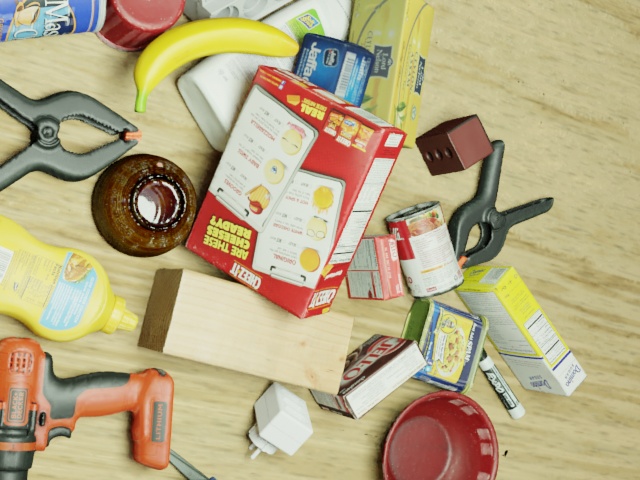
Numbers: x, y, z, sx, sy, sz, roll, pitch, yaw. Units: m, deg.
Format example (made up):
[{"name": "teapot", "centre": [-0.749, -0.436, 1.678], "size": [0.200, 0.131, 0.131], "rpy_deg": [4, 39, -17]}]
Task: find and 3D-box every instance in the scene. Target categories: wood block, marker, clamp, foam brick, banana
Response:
[{"name": "wood block", "centre": [-0.079, 0.099, 1.157], "size": [0.205, 0.091, 0.090], "rpy_deg": [17, 81, -25]}, {"name": "marker", "centre": [0.220, 0.174, 1.341], "size": [0.020, 0.020, 0.121], "rpy_deg": [-40, 106, -21]}, {"name": "clamp", "centre": [0.221, -0.026, 1.336], "size": [0.120, 0.039, 0.171], "rpy_deg": [34, 80, -16]}, {"name": "foam brick", "centre": [0.161, -0.114, 1.287], "size": [0.051, 0.078, 0.053], "rpy_deg": [-33, 101, -22]}, {"name": "clamp", "centre": [-0.288, -0.117, 1.090], "size": [0.209, 0.036, 0.164], "rpy_deg": [-9, 91, -27]}, {"name": "banana", "centre": [-0.116, -0.196, 1.112], "size": [0.197, 0.037, 0.069], "rpy_deg": [-24, 111, -21]}]

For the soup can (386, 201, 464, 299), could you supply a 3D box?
[{"name": "soup can", "centre": [0.126, 0.012, 1.272], "size": [0.068, 0.069, 0.102], "rpy_deg": [-23, 100, -25]}]

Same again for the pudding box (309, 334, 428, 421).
[{"name": "pudding box", "centre": [0.054, 0.155, 1.221], "size": [0.113, 0.090, 0.039], "rpy_deg": [-37, 105, -22]}]

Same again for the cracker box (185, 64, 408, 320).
[{"name": "cracker box", "centre": [-0.026, -0.051, 1.108], "size": [0.072, 0.164, 0.214], "rpy_deg": [-5, 121, -60]}]

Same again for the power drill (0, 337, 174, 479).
[{"name": "power drill", "centre": [-0.247, 0.196, 1.090], "size": [0.187, 0.057, 0.184], "rpy_deg": [7, 86, -26]}]

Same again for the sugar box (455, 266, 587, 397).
[{"name": "sugar box", "centre": [0.245, 0.111, 1.314], "size": [0.048, 0.093, 0.176], "rpy_deg": [-45, 108, -20]}]

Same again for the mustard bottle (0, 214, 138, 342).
[{"name": "mustard bottle", "centre": [-0.273, 0.050, 1.081], "size": [0.191, 0.058, 0.096], "rpy_deg": [26, 72, -23]}]

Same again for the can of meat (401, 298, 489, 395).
[{"name": "can of meat", "centre": [0.145, 0.127, 1.285], "size": [0.083, 0.058, 0.102], "rpy_deg": [21, 79, -22]}]

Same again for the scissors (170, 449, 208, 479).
[{"name": "scissors", "centre": [-0.091, 0.280, 1.189], "size": [0.096, 0.016, 0.201], "rpy_deg": [-37, 100, -28]}]

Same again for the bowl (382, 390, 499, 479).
[{"name": "bowl", "centre": [0.133, 0.258, 1.276], "size": [0.161, 0.055, 0.162], "rpy_deg": [1, 88, -26]}]

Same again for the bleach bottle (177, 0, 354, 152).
[{"name": "bleach bottle", "centre": [-0.035, -0.205, 1.203], "size": [0.250, 0.068, 0.102], "rpy_deg": [-37, 107, -25]}]

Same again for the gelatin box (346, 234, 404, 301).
[{"name": "gelatin box", "centre": [0.060, 0.031, 1.227], "size": [0.030, 0.089, 0.073], "rpy_deg": [-10, 93, -26]}]

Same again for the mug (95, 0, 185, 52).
[{"name": "mug", "centre": [-0.185, -0.260, 1.118], "size": [0.093, 0.082, 0.117], "rpy_deg": [33, 75, -21]}]

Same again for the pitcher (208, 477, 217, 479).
[{"name": "pitcher", "centre": [-0.166, 0.364, 1.071], "size": [0.242, 0.149, 0.145], "rpy_deg": [-31, 97, -15]}]

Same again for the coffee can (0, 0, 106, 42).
[{"name": "coffee can", "centre": [-0.294, -0.249, 1.053], "size": [0.140, 0.103, 0.103], "rpy_deg": [-13, 94, -26]}]
